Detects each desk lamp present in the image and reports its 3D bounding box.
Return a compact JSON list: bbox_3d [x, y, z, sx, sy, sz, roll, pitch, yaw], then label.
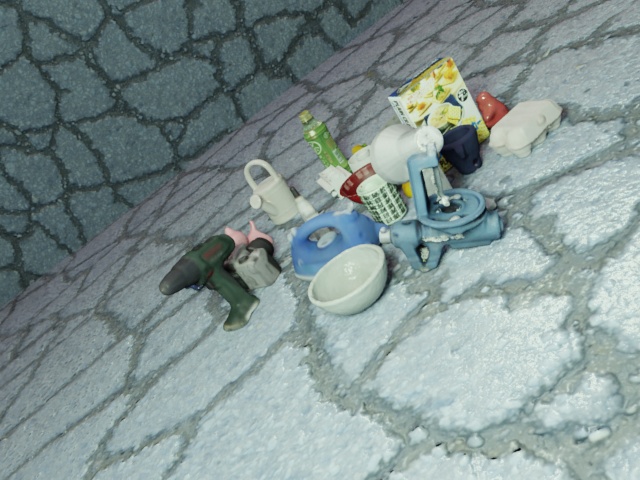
[{"bbox_3d":[0.212,-0.134,1.129,0.118,0.214,0.202,-41,24,-13],"label":"desk lamp"}]

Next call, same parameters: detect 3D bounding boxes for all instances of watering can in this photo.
[{"bbox_3d":[-0.144,-0.143,1.640,0.101,0.194,0.172,-29,24,13],"label":"watering can"}]

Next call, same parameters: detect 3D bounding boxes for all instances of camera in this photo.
[{"bbox_3d":[-0.166,0.047,1.430,0.142,0.101,0.137,-13,32,41],"label":"camera"}]

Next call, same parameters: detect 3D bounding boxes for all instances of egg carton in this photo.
[{"bbox_3d":[0.435,-0.238,1.211,0.150,0.069,0.107,-42,25,-15],"label":"egg carton"}]

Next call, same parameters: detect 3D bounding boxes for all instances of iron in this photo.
[{"bbox_3d":[0.011,0.004,1.226,0.257,0.142,0.119,-18,29,35],"label":"iron"}]

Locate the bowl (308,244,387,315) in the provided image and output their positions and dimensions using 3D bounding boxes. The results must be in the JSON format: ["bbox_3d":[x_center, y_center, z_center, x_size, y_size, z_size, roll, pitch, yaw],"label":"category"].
[{"bbox_3d":[0.065,0.087,1.084,0.167,0.075,0.167,-29,25,15],"label":"bowl"}]

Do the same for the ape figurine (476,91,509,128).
[{"bbox_3d":[0.403,-0.313,1.365,0.076,0.092,0.078,-10,34,44],"label":"ape figurine"}]

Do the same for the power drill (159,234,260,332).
[{"bbox_3d":[-0.235,0.102,1.285,0.075,0.209,0.230,-18,29,34],"label":"power drill"}]

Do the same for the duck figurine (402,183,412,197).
[{"bbox_3d":[0.214,-0.157,1.329,0.077,0.086,0.105,-15,30,37],"label":"duck figurine"}]

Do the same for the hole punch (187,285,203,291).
[{"bbox_3d":[-0.354,0.080,1.628,0.109,0.091,0.100,-45,26,-21],"label":"hole punch"}]

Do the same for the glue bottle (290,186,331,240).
[{"bbox_3d":[-0.020,-0.055,1.338,0.037,0.173,0.078,-38,24,-6],"label":"glue bottle"}]

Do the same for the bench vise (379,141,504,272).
[{"bbox_3d":[0.187,-0.051,1.000,0.207,0.220,0.121,-30,24,11],"label":"bench vise"}]

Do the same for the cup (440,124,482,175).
[{"bbox_3d":[0.313,-0.185,1.241,0.091,0.095,0.117,-26,25,19],"label":"cup"}]

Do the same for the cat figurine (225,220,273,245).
[{"bbox_3d":[-0.204,0.002,1.543,0.067,0.118,0.128,-7,36,47],"label":"cat figurine"}]
